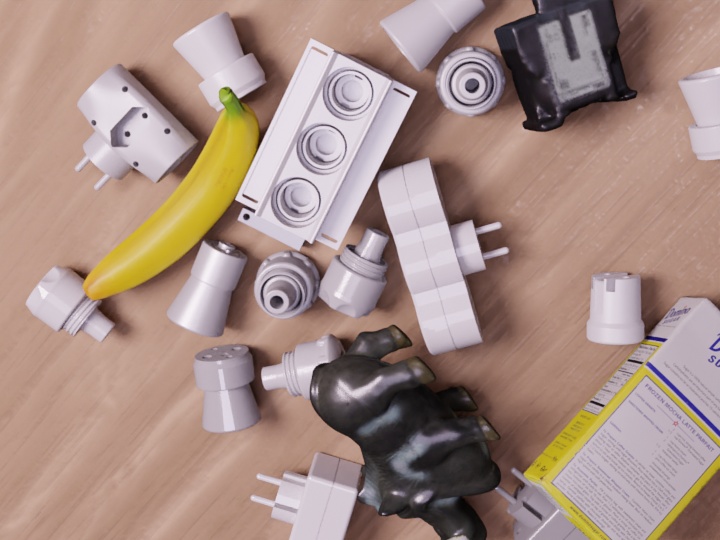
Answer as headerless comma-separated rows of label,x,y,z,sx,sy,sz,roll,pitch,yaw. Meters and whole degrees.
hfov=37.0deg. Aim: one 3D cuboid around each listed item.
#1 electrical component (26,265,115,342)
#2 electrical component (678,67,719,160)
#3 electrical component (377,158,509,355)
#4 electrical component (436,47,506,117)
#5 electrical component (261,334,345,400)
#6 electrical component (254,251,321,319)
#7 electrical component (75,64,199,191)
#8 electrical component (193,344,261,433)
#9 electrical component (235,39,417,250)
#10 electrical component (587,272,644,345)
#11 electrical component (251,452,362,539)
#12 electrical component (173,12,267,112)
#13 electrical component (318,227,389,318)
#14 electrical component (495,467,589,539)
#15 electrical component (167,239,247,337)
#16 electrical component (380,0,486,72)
electrical component,-0.212,0.029,0.798,0.062,0.043,0.043,38,104,-6
electrical component,0.243,-0.106,0.726,0.045,0.045,0.055,-14,102,8
electrical component,0.067,-0.013,0.759,0.074,0.052,0.138,-16,102,8
electrical component,0.075,-0.126,0.726,0.048,0.062,0.048,1,103,4
electrical component,-0.041,0.075,0.794,0.062,0.048,0.048,-11,103,10
electrical component,-0.055,0.015,0.771,0.048,0.062,0.048,1,104,5
electrical component,-0.169,-0.091,0.765,0.079,0.043,0.077,-44,97,13
electrical component,-0.099,0.088,0.802,0.045,0.045,0.055,-6,103,6
electrical component,-0.023,-0.087,0.743,0.079,0.063,0.121,27,104,-2
electrical component,0.182,0.027,0.767,0.040,0.040,0.046,-1,99,5
electrical component,-0.044,0.175,0.818,0.077,0.047,0.065,17,105,1
electrical component,-0.096,-0.144,0.745,0.045,0.045,0.055,-29,100,11
electrical component,0.000,0.000,0.773,0.043,0.043,0.062,26,103,-2
electrical component,0.136,0.178,0.803,0.077,0.047,0.065,39,104,-5
electrical component,-0.109,0.011,0.787,0.044,0.044,0.065,23,100,-1
electrical component,0.052,-0.172,0.729,0.065,0.044,0.044,-39,98,7
